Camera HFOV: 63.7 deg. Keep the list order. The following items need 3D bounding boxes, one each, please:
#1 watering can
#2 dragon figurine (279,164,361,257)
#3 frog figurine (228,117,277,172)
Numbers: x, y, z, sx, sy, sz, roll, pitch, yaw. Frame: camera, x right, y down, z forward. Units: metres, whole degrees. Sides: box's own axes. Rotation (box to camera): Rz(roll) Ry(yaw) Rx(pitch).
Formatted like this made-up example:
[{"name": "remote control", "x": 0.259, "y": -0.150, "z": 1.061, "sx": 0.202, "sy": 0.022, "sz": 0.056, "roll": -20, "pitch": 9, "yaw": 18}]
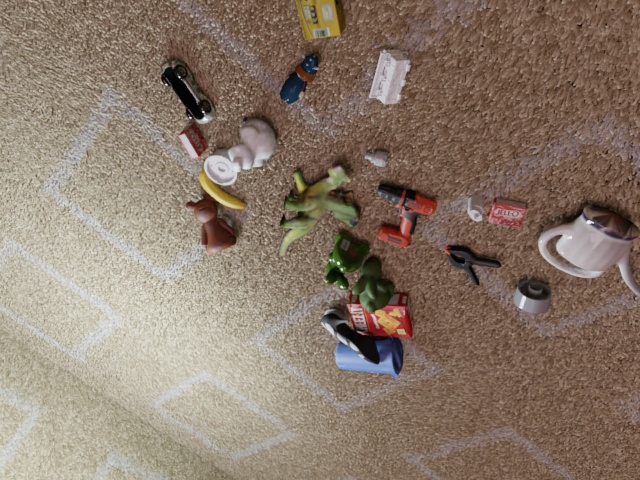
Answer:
[{"name": "watering can", "x": 0.790, "y": 0.030, "z": 1.421, "sx": 0.348, "sy": 0.106, "sz": 0.219, "roll": 22, "pitch": 131, "yaw": 1}, {"name": "dragon figurine", "x": 0.005, "y": -0.081, "z": 1.607, "sx": 0.243, "sy": 0.125, "sz": 0.400, "roll": 11, "pitch": 132, "yaw": -1}, {"name": "frog figurine", "x": -0.195, "y": -0.267, "z": 1.474, "sx": 0.123, "sy": 0.163, "sz": 0.134, "roll": 9, "pitch": 130, "yaw": 9}]
